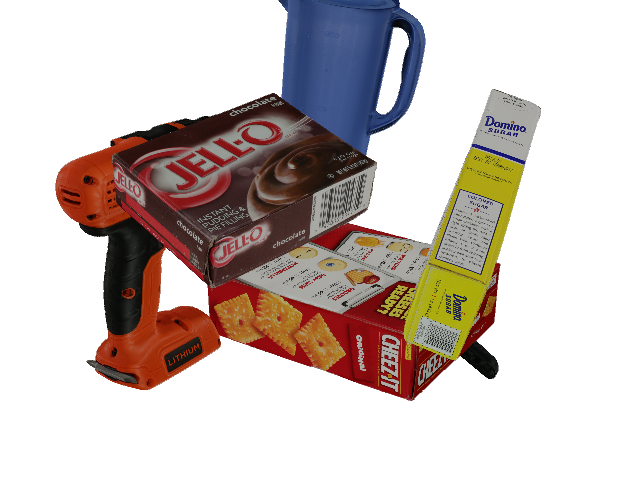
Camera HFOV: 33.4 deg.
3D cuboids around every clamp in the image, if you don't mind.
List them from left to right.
[{"bbox_3d":[0.129,0.093,1.173,0.120,0.171,0.039,6,-43,-5],"label":"clamp"}]

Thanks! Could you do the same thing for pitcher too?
[{"bbox_3d":[0.023,-0.183,1.295,0.144,0.243,0.149,-5,28,-25],"label":"pitcher"}]

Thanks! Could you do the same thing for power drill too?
[{"bbox_3d":[-0.117,0.004,0.811,0.057,0.188,0.184,14,26,34],"label":"power drill"}]

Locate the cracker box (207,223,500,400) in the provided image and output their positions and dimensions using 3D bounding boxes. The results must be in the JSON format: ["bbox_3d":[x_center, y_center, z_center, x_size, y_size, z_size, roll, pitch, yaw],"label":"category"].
[{"bbox_3d":[0.030,0.054,0.967,0.214,0.072,0.163,16,30,30],"label":"cracker box"}]

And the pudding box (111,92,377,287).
[{"bbox_3d":[-0.041,-0.031,0.573,0.113,0.039,0.090,-25,48,-34],"label":"pudding box"}]

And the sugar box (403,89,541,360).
[{"bbox_3d":[0.108,-0.014,0.747,0.048,0.176,0.093,22,-37,8],"label":"sugar box"}]
